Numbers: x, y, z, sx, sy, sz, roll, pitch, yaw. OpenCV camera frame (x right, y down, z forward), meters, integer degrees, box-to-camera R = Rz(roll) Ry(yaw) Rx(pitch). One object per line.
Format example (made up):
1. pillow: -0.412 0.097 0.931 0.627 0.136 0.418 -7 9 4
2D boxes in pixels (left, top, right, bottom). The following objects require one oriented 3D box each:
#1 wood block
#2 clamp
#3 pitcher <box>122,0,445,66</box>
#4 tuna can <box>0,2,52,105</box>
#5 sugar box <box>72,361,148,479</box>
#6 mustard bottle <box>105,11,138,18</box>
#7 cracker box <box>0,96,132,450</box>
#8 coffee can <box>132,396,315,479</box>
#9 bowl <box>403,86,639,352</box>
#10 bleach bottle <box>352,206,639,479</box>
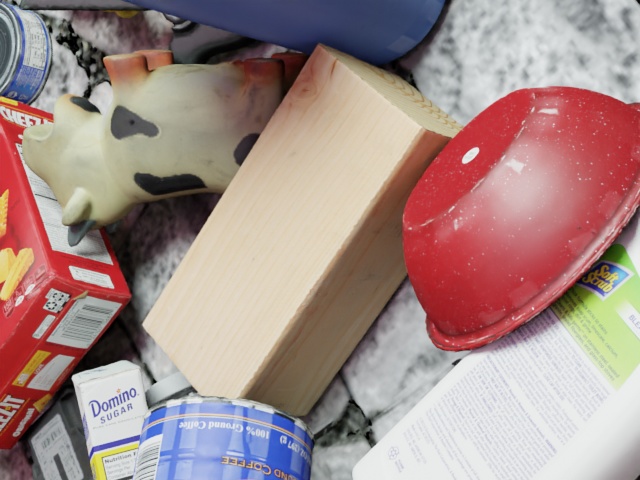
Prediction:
1. wood block: -0.004 0.001 0.639 0.091 0.090 0.206 44 110 30
2. clamp: -0.102 -0.164 0.734 0.210 0.036 0.164 -43 90 21
3. pitcher: -0.038 -0.177 0.586 0.145 0.242 0.149 -21 73 32
4. tuna can: -0.260 -0.150 0.872 0.086 0.033 0.086 -4 83 35
5. sugar box: -0.120 0.169 0.685 0.093 0.048 0.176 164 91 -74
6. mustard bottle: -0.186 -0.237 0.813 0.096 0.058 0.192 -46 62 22
7. cracker box: -0.238 0.019 0.791 0.164 0.072 0.214 -50 47 21
8. coffee can: -0.059 0.171 0.585 0.103 0.102 0.140 -19 50 33
9. bowl: 0.092 -0.024 0.532 0.055 0.162 0.162 41 115 -13
10. bleach bottle: 0.129 0.063 0.485 0.251 0.068 0.103 -47 51 17
